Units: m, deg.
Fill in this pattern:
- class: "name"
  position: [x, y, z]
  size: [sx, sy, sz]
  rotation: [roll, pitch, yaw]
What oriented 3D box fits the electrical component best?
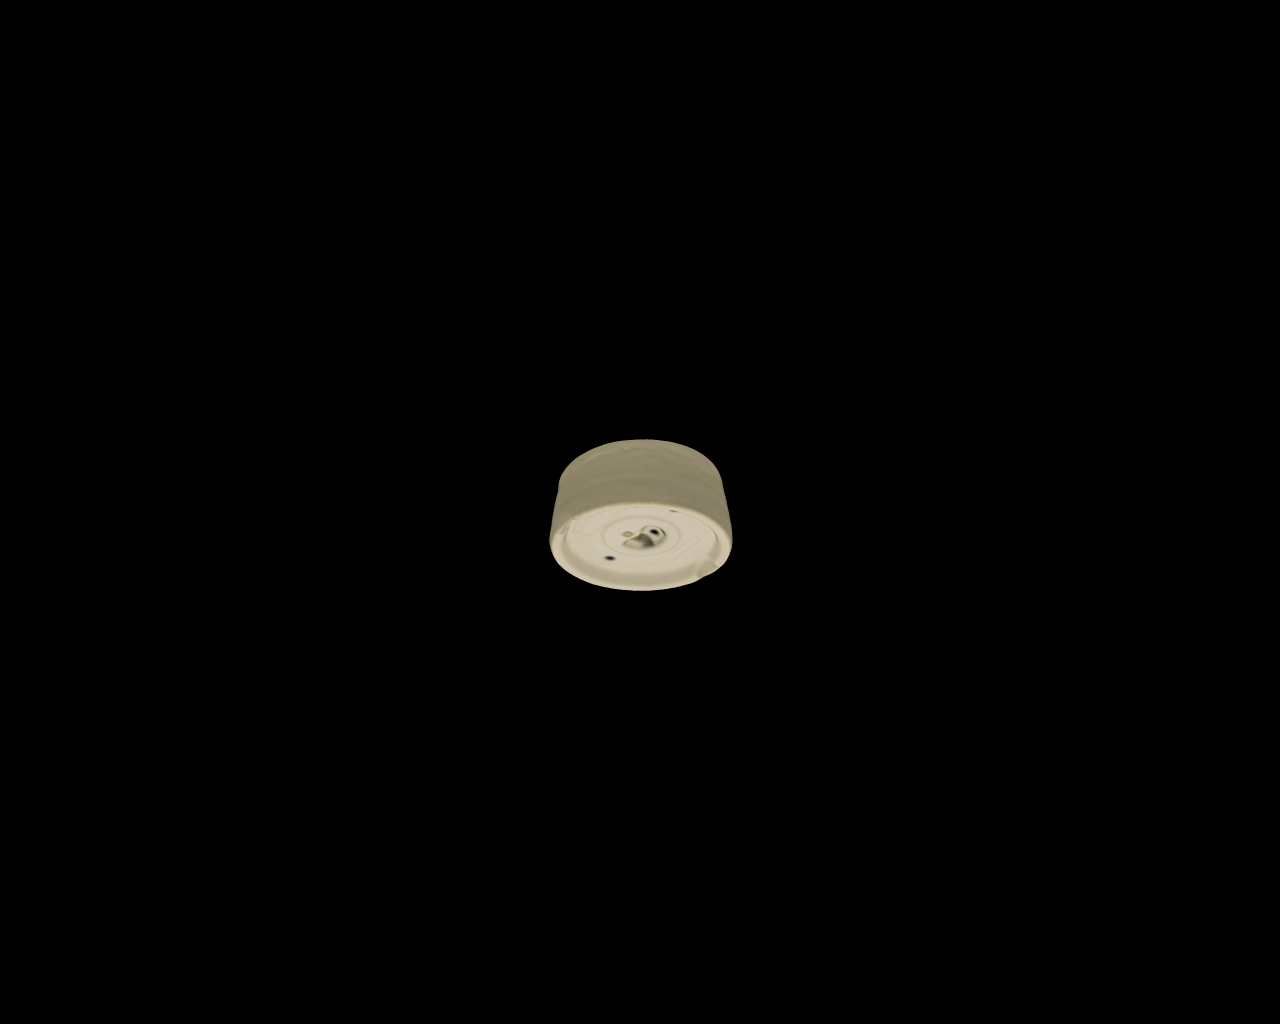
- class: "electrical component"
  position: [0.001, -0.003, 0.650]
  size: [0.108, 0.060, 0.108]
  rotation: [0, -31, 0]
